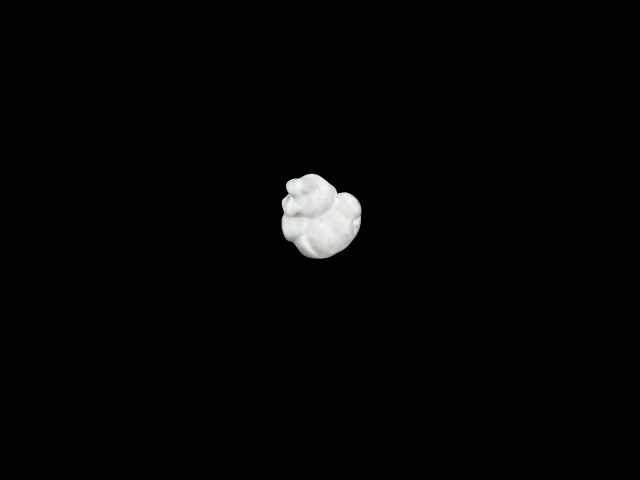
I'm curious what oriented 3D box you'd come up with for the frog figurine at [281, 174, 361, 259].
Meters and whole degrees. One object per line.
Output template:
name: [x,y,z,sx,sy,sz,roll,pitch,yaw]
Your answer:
frog figurine: [0.003,-0.043,0.850,0.137,0.125,0.156,-11,-22,-4]
